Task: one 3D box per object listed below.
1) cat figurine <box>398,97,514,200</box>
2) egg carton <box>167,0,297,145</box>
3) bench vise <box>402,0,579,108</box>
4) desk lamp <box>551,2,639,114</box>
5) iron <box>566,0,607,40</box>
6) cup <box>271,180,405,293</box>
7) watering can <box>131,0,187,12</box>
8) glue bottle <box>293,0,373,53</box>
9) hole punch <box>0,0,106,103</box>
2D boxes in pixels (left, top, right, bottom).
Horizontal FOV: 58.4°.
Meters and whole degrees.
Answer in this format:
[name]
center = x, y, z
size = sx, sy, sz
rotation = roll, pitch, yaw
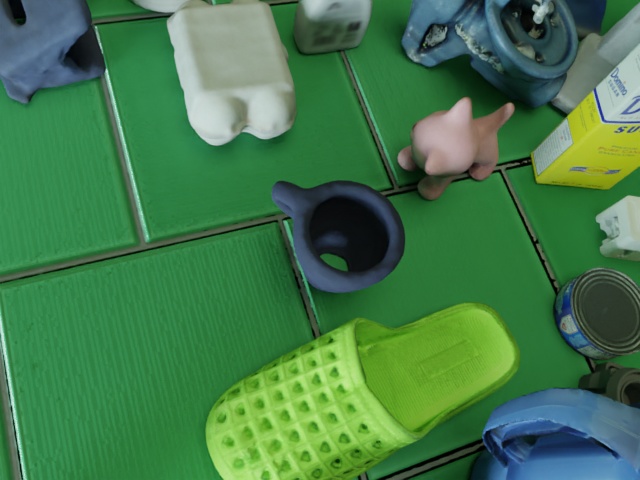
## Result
[cat figurine]
center = 0.130, -0.094, 0.542
size = 0.128, 0.117, 0.067
rotation = -26, 76, -20
[egg carton]
center = -0.083, -0.163, 0.549
size = 0.107, 0.069, 0.150
rotation = -12, 72, -16
[bench vise]
center = 0.180, -0.231, 0.551
size = 0.207, 0.219, 0.121
rotation = 11, 67, -7
[desk lamp]
center = 0.375, -0.239, 0.600
size = 0.118, 0.213, 0.203
rotation = 33, 66, 3
[iron]
center = 0.257, -0.356, 0.660
size = 0.258, 0.141, 0.119
rotation = 39, 66, 5
[cup]
center = 0.004, 0.002, 0.489
size = 0.117, 0.095, 0.092
rotation = 33, 66, 2
[watering can]
center = -0.147, -0.310, 0.525
size = 0.101, 0.194, 0.173
rotation = -16, 73, -17
[glue bottle]
center = 0.023, -0.251, 0.550
size = 0.078, 0.173, 0.037
rotation = -13, 72, -16
[hole punch]
center = -0.257, -0.196, 0.512
size = 0.101, 0.091, 0.108
rotation = -22, 75, -19
